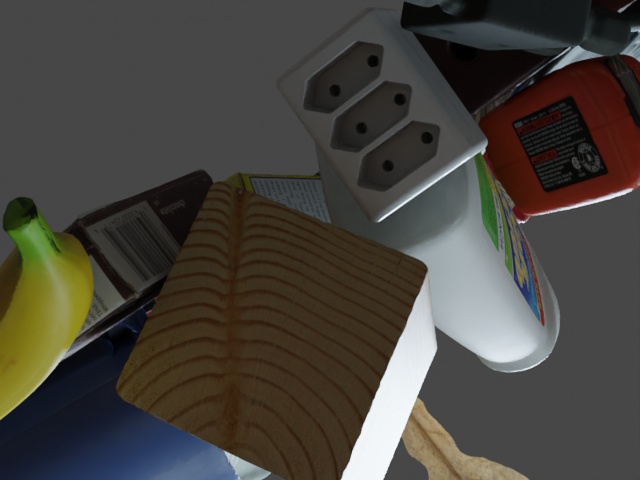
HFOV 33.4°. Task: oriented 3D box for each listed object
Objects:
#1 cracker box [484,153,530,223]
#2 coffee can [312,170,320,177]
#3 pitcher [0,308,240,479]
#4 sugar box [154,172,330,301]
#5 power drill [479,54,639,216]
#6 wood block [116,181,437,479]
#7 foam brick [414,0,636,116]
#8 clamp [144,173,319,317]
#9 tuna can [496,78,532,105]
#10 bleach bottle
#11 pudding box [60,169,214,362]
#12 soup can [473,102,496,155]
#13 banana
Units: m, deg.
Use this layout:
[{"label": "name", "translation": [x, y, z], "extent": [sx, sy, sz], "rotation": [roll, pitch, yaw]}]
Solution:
[{"label": "cracker box", "translation": [0.203, -0.118, 0.960], "extent": [0.214, 0.072, 0.164], "rotation": [-56, 179, 1]}, {"label": "coffee can", "translation": [-0.018, 0.018, 0.881], "extent": [0.140, 0.103, 0.102], "rotation": [-35, 178, 20]}, {"label": "pitcher", "translation": [-0.176, 0.126, 0.568], "extent": [0.242, 0.149, 0.145], "rotation": [-30, -170, -10]}, {"label": "sugar box", "translation": [-0.004, 0.001, 0.607], "extent": [0.175, 0.048, 0.094], "rotation": [1, 156, -45]}, {"label": "power drill", "translation": [0.169, -0.077, 0.491], "extent": [0.187, 0.057, 0.185], "rotation": [-28, 180, -17]}, {"label": "wood block", "translation": [-0.006, 0.056, 0.478], "extent": [0.206, 0.090, 0.091], "rotation": [61, 52, -75]}, {"label": "foam brick", "translation": [0.085, -0.098, 0.444], "extent": [0.078, 0.053, 0.051], "rotation": [-37, 178, 41]}, {"label": "clamp", "translation": [-0.036, -0.011, 0.700], "extent": [0.209, 0.036, 0.165], "rotation": [-32, -175, -41]}, {"label": "tuna can", "translation": [0.135, -0.096, 0.700], "extent": [0.086, 0.034, 0.086], "rotation": [-34, 152, -22]}, {"label": "bleach bottle", "translation": [0.080, 0.006, 0.569], "extent": [0.068, 0.102, 0.250], "rotation": [-18, 153, 19]}, {"label": "pudding box", "translation": [-0.091, 0.017, 0.442], "extent": [0.090, 0.039, 0.113], "rotation": [-36, 179, 22]}, {"label": "soup can", "translation": [0.068, -0.071, 0.623], "extent": [0.068, 0.068, 0.102], "rotation": [-35, 178, 7]}, {"label": "banana", "translation": [-0.141, 0.049, 0.369], "extent": [0.198, 0.037, 0.069], "rotation": [-38, 138, 20]}]
